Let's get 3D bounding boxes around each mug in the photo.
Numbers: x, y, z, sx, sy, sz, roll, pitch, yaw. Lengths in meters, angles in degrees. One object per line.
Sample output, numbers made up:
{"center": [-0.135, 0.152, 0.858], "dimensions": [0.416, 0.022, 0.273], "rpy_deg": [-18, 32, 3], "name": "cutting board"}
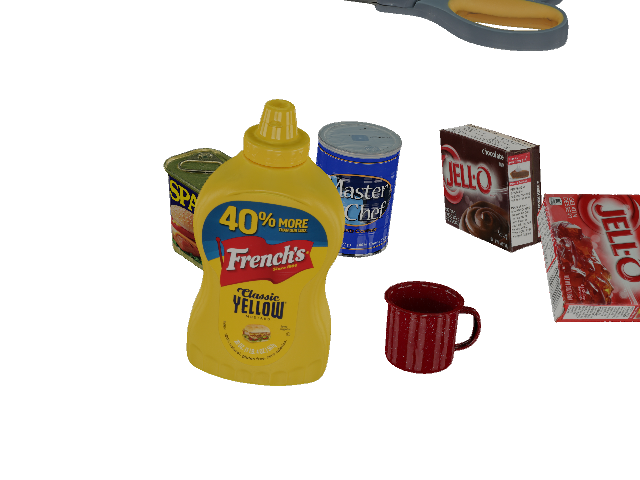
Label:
{"center": [0.131, 0.103, 1.255], "dimensions": [0.117, 0.081, 0.093], "rpy_deg": [0, 22, -7], "name": "mug"}

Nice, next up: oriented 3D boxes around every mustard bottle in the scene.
{"center": [-0.034, 0.001, 0.687], "dimensions": [0.096, 0.192, 0.058], "rpy_deg": [8, 28, 3], "name": "mustard bottle"}

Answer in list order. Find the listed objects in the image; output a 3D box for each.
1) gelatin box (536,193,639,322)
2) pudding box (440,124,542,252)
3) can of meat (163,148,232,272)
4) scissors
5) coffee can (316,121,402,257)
{"center": [0.188, 0.010, 0.712], "dimensions": [0.073, 0.089, 0.030], "rpy_deg": [1, -33, -4], "name": "gelatin box"}
{"center": [0.149, -0.049, 0.936], "dimensions": [0.039, 0.090, 0.114], "rpy_deg": [-15, 20, -22], "name": "pudding box"}
{"center": [-0.089, -0.021, 0.921], "dimensions": [0.057, 0.084, 0.102], "rpy_deg": [-23, 38, -34], "name": "can of meat"}
{"center": [0.059, -0.153, 0.645], "dimensions": [0.202, 0.016, 0.096], "rpy_deg": [20, 44, 25], "name": "scissors"}
{"center": [0.042, -0.064, 1.326], "dimensions": [0.103, 0.140, 0.103], "rpy_deg": [5, 28, -3], "name": "coffee can"}
